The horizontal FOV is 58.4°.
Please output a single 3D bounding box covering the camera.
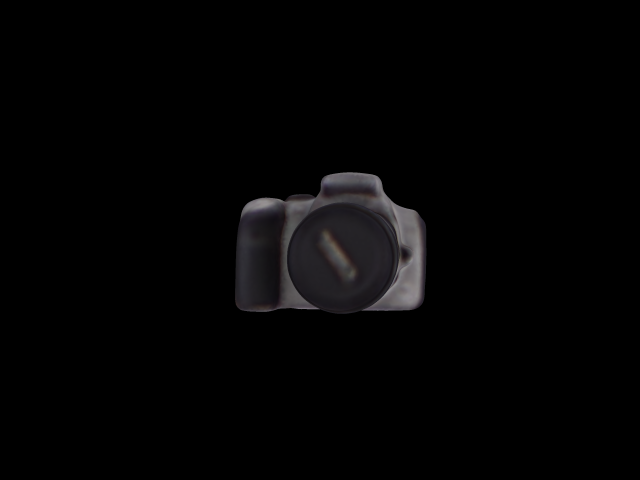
[{"bbox_3d":[0.004,0.001,0.400,0.143,0.101,0.137,0,0,8],"label":"camera"}]
